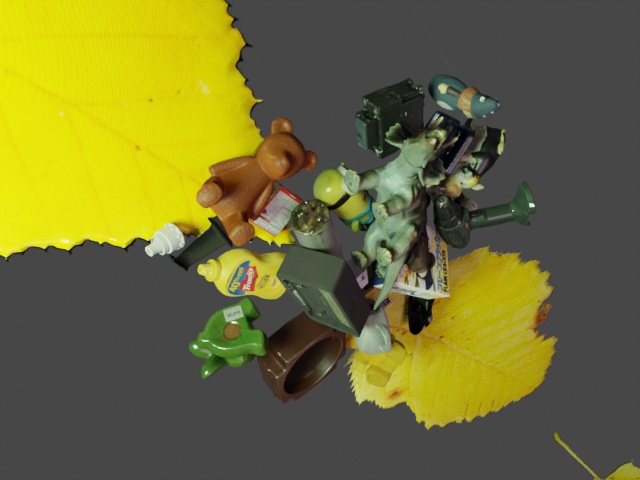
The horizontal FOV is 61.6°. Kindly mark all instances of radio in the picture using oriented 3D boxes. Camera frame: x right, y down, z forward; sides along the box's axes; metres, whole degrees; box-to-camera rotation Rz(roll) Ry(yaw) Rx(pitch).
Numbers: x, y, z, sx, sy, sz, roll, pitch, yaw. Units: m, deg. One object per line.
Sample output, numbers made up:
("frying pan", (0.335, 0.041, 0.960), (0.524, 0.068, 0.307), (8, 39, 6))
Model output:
("radio", (0.011, 0.103, 1.061), (0.073, 0.131, 0.229), (-62, 150, -23))

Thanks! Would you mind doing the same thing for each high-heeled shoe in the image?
("high-heeled shoe", (0.246, 0.173, 1.380), (0.145, 0.086, 0.248), (-61, 152, 1))

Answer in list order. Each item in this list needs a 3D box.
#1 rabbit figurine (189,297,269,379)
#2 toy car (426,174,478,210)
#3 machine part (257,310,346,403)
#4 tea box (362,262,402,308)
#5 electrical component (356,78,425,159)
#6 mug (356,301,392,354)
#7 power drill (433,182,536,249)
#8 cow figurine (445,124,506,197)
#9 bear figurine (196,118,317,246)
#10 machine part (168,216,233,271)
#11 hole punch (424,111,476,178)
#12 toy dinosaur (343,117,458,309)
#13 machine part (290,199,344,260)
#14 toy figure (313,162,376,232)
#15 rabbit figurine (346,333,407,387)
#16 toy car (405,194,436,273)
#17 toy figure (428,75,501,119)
("rabbit figurine", (-0.179, 0.223, 1.103), (0.159, 0.121, 0.170), (-25, 151, -13))
("toy car", (0.309, -0.089, 1.242), (0.073, 0.056, 0.201), (-47, 138, 6))
("machine part", (-0.040, 0.260, 1.231), (0.201, 0.087, 0.200), (-33, 145, -21))
("tea box", (0.123, 0.120, 1.272), (0.169, 0.068, 0.098), (-38, 137, -5))
("electrical component", (0.129, -0.220, 0.998), (0.134, 0.058, 0.114), (-28, 135, -16))
("mug", (0.122, 0.200, 1.214), (0.081, 0.110, 0.107), (-18, 119, -15))
("power drill", (0.348, -0.056, 1.153), (0.207, 0.086, 0.231), (-20, 154, 5))
("cow figurine", (0.331, -0.162, 1.131), (0.068, 0.098, 0.167), (34, 76, -42))
("bear figurine", (-0.096, -0.101, 0.879), (0.196, 0.132, 0.120), (-34, 114, 1))
("machine part", (-0.202, 0.004, 0.955), (0.139, 0.039, 0.084), (-36, 144, -8))
("hole punch", (0.244, -0.198, 1.087), (0.142, 0.092, 0.116), (-63, 179, 19))
("toy dinosaur", (0.152, -0.055, 1.010), (0.192, 0.131, 0.404), (-30, 141, -25))
("machine part", (-0.002, -0.003, 1.046), (0.079, 0.079, 0.243), (-36, 149, -6))
("toy figure", (0.057, -0.072, 1.052), (0.089, 0.082, 0.180), (-43, 141, 0))
("rabbit figurine", (0.123, 0.251, 1.336), (0.121, 0.173, 0.162), (-63, 179, 24))
("toy car", (0.204, -0.030, 1.132), (0.089, 0.202, 0.053), (16, 157, -40))
("toy figure", (0.266, -0.260, 0.992), (0.064, 0.155, 0.057), (-20, 132, -25))
